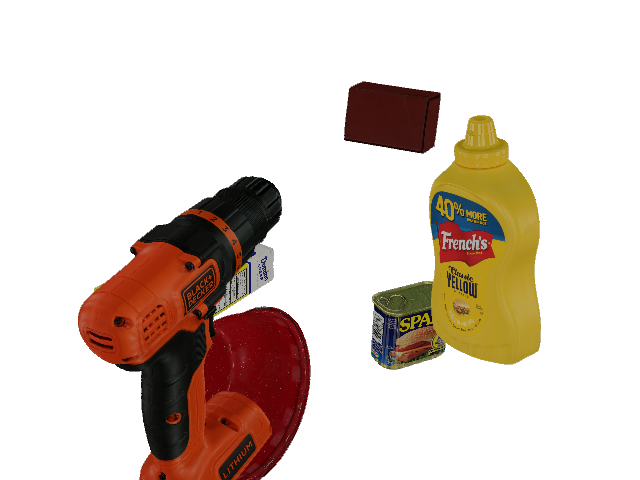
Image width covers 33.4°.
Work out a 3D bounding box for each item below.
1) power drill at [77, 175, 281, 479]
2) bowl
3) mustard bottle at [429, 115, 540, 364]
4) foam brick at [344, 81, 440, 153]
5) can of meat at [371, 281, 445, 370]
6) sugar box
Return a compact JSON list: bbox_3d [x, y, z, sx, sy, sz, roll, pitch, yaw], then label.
[{"bbox_3d":[-0.077,0.068,0.701,0.057,0.188,0.184,13,36,29],"label":"power drill"},{"bbox_3d":[-0.083,0.125,0.895,0.055,0.162,0.162,25,-16,-38],"label":"bowl"},{"bbox_3d":[0.127,-0.004,0.835,0.058,0.192,0.096,-20,28,-32],"label":"mustard bottle"},{"bbox_3d":[0.066,-0.115,0.990,0.078,0.051,0.053,11,17,17],"label":"foam brick"},{"bbox_3d":[0.113,0.107,1.341,0.101,0.084,0.058,-12,30,-27],"label":"can of meat"},{"bbox_3d":[-0.135,0.043,1.089,0.093,0.048,0.175,18,34,29],"label":"sugar box"}]
